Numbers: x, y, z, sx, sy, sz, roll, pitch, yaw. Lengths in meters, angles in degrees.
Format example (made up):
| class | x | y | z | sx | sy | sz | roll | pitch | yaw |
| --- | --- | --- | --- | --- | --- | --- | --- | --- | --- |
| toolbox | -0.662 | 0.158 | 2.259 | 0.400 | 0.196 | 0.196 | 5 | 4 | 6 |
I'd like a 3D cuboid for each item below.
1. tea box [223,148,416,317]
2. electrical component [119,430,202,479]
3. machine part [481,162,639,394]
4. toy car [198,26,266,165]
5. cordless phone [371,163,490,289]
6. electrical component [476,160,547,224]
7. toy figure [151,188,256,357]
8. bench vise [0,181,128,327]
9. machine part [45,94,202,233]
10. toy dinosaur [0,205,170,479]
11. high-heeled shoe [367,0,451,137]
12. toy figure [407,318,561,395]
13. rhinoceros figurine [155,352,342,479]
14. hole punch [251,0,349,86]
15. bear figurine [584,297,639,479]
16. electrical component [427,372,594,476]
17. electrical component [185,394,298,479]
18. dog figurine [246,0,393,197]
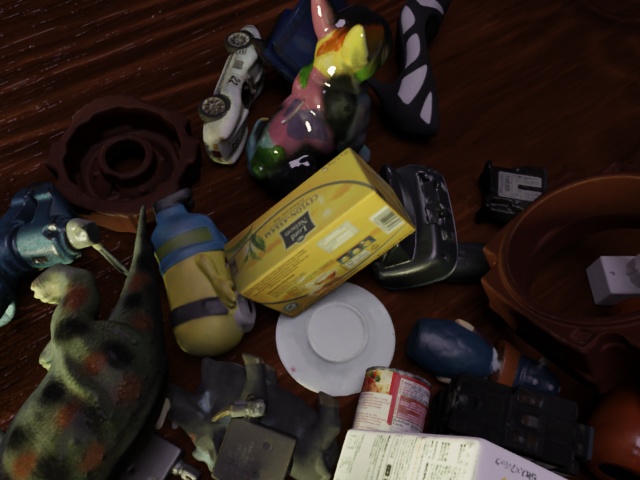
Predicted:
| class | x | y | z | sx | sy | sz | roll | pitch | yaw |
| --- | --- | --- | --- | --- | --- | --- | --- | --- | --- |
| tea box | -0.001 | -0.002 | 0.547 | 0.170 | 0.098 | 0.068 | -35 | 52 | 15 |
| electrical component | -0.163 | 0.219 | 0.511 | 0.094 | 0.021 | 0.063 | 28 | 65 | 11 |
| machine part | 0.278 | 0.027 | 0.518 | 0.201 | 0.087 | 0.202 | -41 | 34 | -4 |
| toy car | -0.108 | -0.192 | 0.701 | 0.056 | 0.073 | 0.202 | 10 | 62 | 6 |
| cordless phone | 0.149 | -0.015 | 0.632 | 0.184 | 0.088 | 0.146 | 4 | 61 | -14 |
| electrical component | 0.256 | -0.048 | 0.662 | 0.119 | 0.047 | 0.075 | 13 | 63 | 6 |
| toy figure | -0.132 | 0.037 | 0.576 | 0.089 | 0.082 | 0.180 | -32 | 74 | 11 |
| bench vise | -0.329 | 0.053 | 0.524 | 0.224 | 0.128 | 0.241 | -2 | 45 | 4 |
| machine part | -0.233 | -0.092 | 0.653 | 0.179 | 0.056 | 0.179 | 1 | 63 | -3 |
| toy dinosaur | -0.203 | 0.151 | 0.457 | 0.192 | 0.131 | 0.405 | 22 | 70 | 16 |
| high-heeled shoe | 0.158 | -0.251 | 0.747 | 0.145 | 0.086 | 0.249 | 37 | 71 | 12 |
| toy figure | 0.170 | 0.125 | 0.560 | 0.154 | 0.064 | 0.058 | 20 | 25 | 2 |
| rhinoceros figurine | -0.070 | 0.170 | 0.519 | 0.190 | 0.073 | 0.112 | 19 | 75 | 5 |
| hole punch | -0.003 | -0.259 | 0.709 | 0.142 | 0.092 | 0.116 | 36 | 56 | -28 |
| bear figurine | 0.329 | 0.150 | 0.526 | 0.132 | 0.120 | 0.196 | 30 | 59 | 8 |
| electrical component | 0.176 | 0.175 | 0.501 | 0.134 | 0.114 | 0.058 | 16 | 67 | 6 |
| electrical component | -0.062 | 0.184 | 0.453 | 0.078 | 0.045 | 0.102 | 24 | 75 | 6 |
| dog figurine | -0.003 | -0.164 | 0.613 | 0.191 | 0.219 | 0.108 | -31 | 65 | -18 |
